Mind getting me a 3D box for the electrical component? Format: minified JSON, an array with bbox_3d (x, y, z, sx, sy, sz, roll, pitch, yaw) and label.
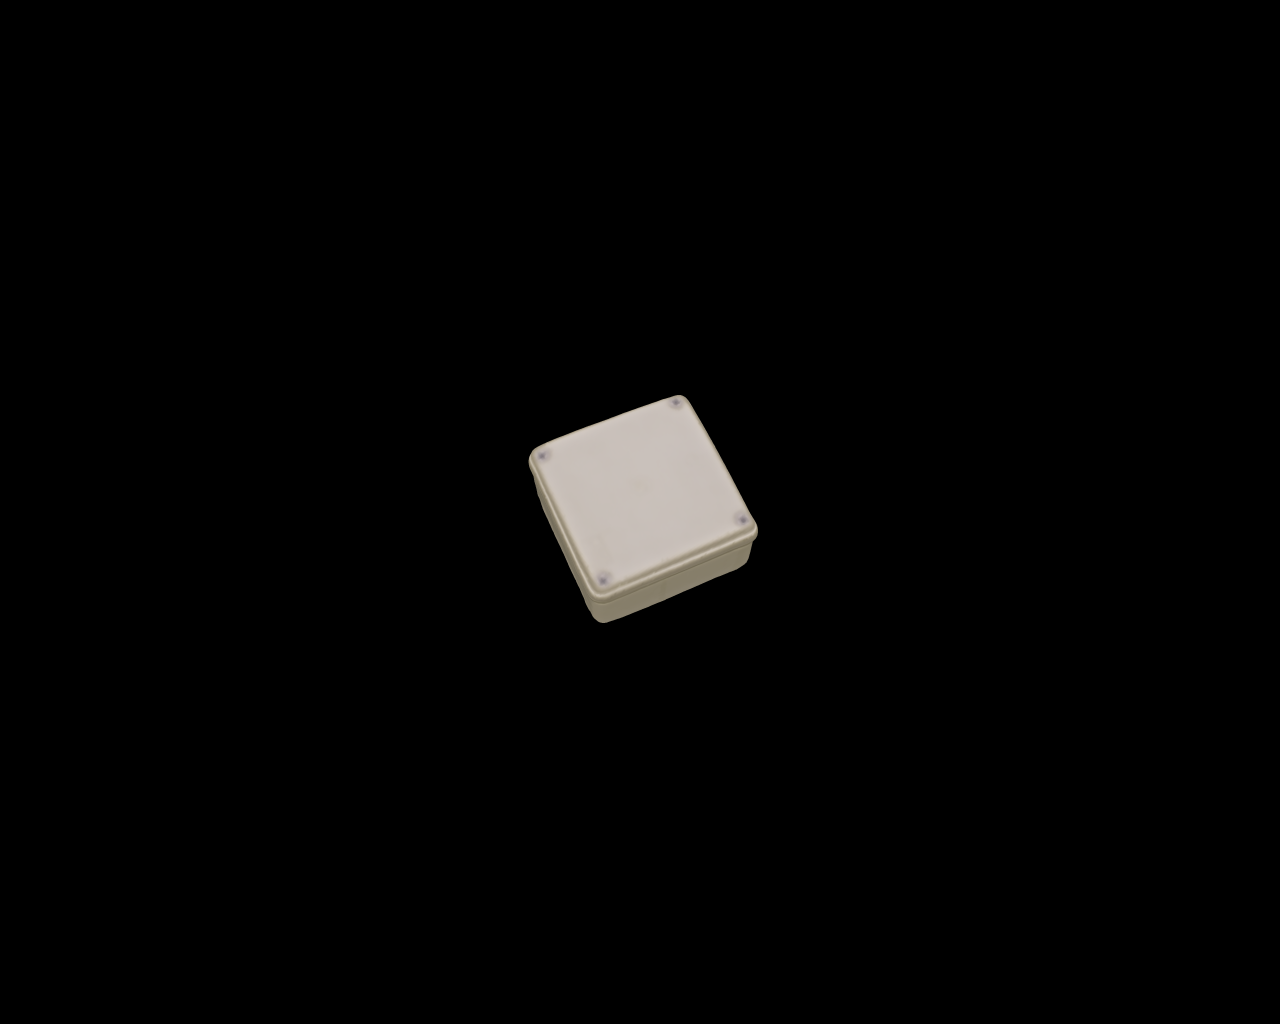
[{"bbox_3d":[0.001,-0.003,0.650,0.109,0.109,0.056,-22,-25,-10],"label":"electrical component"}]
